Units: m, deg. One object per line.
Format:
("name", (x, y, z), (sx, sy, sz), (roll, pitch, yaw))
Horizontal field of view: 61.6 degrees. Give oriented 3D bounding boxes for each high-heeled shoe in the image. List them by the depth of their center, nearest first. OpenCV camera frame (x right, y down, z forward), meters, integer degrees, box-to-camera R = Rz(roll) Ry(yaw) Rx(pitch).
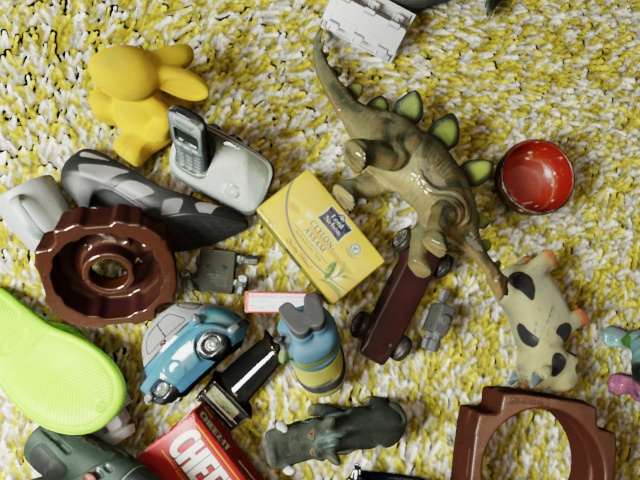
("high-heeled shoe", (-0.231, -0.065, 0.761), (0.249, 0.086, 0.145), (2, 51, -22))

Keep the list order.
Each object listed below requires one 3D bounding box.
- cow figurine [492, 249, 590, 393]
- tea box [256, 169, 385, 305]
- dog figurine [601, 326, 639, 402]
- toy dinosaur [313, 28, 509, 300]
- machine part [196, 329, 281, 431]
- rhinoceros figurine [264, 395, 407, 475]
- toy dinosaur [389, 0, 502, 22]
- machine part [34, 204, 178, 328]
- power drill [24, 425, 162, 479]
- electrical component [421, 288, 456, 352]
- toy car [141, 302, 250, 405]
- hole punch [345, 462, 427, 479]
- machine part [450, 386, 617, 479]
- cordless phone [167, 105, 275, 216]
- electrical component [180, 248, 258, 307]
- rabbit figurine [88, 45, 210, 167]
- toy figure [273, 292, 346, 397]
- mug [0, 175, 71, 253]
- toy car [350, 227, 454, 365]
("cow figurine", (0.309, 0.126, 0.766), (0.127, 0.085, 0.195), (-25, 88, -14))
("tea box", (-0.002, -0.002, 0.760), (0.098, 0.068, 0.169), (-41, 87, -8))
("dog figurine", (0.492, 0.176, 0.710), (0.192, 0.219, 0.108), (2, 86, -4))
("toy dinosaur", (0.110, -0.113, 0.745), (0.198, 0.105, 0.471), (-35, 82, -34))
("machine part", (-0.102, 0.190, 0.738), (0.084, 0.039, 0.139), (41, 94, 9))
("rhinoceros figurine", (0.021, 0.259, 0.709), (0.190, 0.112, 0.073), (-6, 86, -14))
("toy dinosaur", (0.151, -0.416, 0.807), (0.405, 0.131, 0.192), (-10, 84, 0))
("machine part", (-0.270, 0.034, 0.693), (0.179, 0.056, 0.179), (-7, 125, -9))
("power drill", (-0.279, 0.286, 0.569), (0.232, 0.207, 0.085), (22, 114, 30))
("electrical component", (0.170, 0.113, 0.764), (0.021, 0.063, 0.094), (23, 80, -2))
("toy car", (-0.177, 0.137, 0.713), (0.161, 0.109, 0.103), (-41, 81, 0))
("hole punch", (0.089, 0.375, 0.723), (0.116, 0.092, 0.142), (4, 84, 24))
("machine part", (0.289, 0.311, 0.741), (0.201, 0.087, 0.201), (9, 82, -3))
("cordless phone", (-0.129, -0.112, 0.703), (0.147, 0.184, 0.088), (30, 77, -1))
("electrical component", (-0.143, 0.050, 0.751), (0.102, 0.045, 0.078), (12, 84, -4))
("rabbit figurine", (-0.230, -0.190, 0.705), (0.162, 0.173, 0.122), (-21, 74, -3))
("toy figure", (-0.010, 0.140, 0.692), (0.082, 0.180, 0.089), (-2, 57, 5))
("mug", (-0.367, -0.023, 0.714), (0.081, 0.110, 0.107), (-34, 101, -13))
("toy car", (0.115, 0.078, 0.769), (0.089, 0.053, 0.202), (31, 80, -18))
